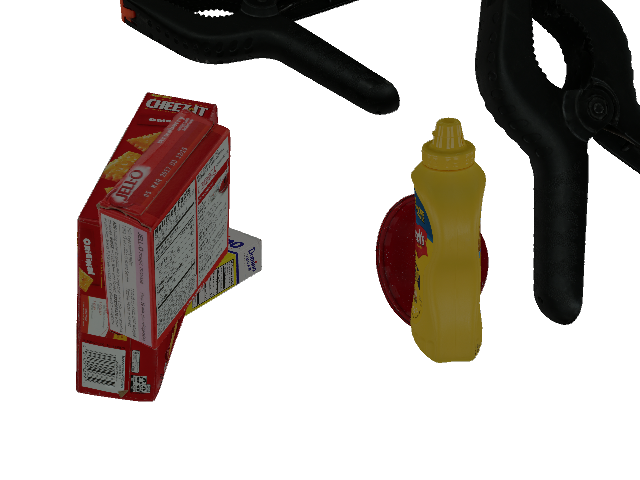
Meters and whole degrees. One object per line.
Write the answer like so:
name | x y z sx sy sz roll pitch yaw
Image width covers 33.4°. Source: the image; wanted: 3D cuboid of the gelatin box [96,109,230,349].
gelatin box | -0.072 -0.005 0.498 0.030 0.089 0.073 21 49 13

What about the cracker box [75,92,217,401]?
cracker box | -0.136 0.000 0.866 0.072 0.164 0.213 9 32 1

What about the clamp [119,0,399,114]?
clamp | -0.036 -0.149 0.744 0.210 0.164 0.036 1 -43 -3

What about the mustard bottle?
mustard bottle | 0.102 -0.005 0.853 0.058 0.192 0.096 -2 26 0

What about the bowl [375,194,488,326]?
bowl | 0.140 0.022 1.208 0.161 0.162 0.055 0 -7 -40

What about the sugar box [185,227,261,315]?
sugar box | -0.149 0.033 1.098 0.093 0.048 0.175 19 34 30

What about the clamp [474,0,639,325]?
clamp | 0.116 -0.049 0.500 0.120 0.171 0.039 -39 7 -24
